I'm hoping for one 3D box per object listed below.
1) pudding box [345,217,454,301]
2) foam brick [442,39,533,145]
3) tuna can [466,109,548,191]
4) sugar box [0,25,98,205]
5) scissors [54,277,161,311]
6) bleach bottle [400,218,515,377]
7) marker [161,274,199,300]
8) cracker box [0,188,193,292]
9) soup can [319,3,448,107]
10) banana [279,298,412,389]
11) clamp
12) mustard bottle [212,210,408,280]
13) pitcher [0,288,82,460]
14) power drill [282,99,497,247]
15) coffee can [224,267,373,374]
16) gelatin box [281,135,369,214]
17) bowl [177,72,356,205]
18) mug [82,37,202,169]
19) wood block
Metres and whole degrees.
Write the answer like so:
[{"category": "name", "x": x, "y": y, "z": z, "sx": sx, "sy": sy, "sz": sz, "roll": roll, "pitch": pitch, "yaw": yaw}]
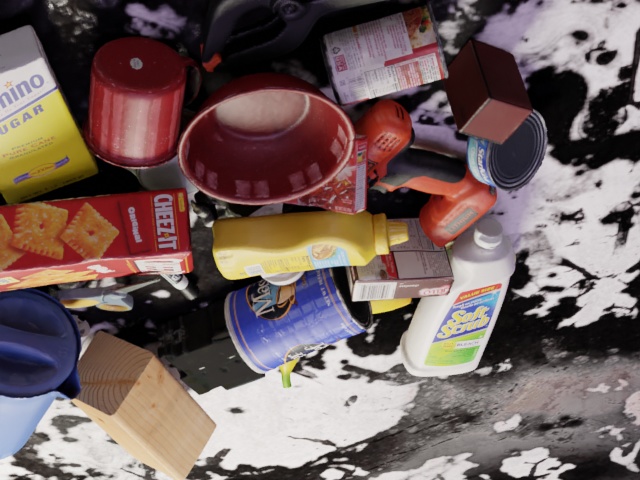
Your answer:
[{"category": "pudding box", "x": 0.084, "y": 0.019, "z": 1.181, "sx": 0.113, "sy": 0.090, "sz": 0.039, "roll": -2, "pitch": 141, "yaw": -11}, {"category": "foam brick", "x": 0.156, "y": -0.139, "z": 1.002, "sx": 0.051, "sy": 0.078, "sz": 0.053, "roll": 11, "pitch": 140, "yaw": -27}, {"category": "tuna can", "x": 0.186, "y": -0.094, "z": 1.067, "sx": 0.085, "sy": 0.034, "sz": 0.086, "roll": -16, "pitch": 117, "yaw": -34}, {"category": "sugar box", "x": -0.265, "y": -0.104, "z": 0.943, "sx": 0.093, "sy": 0.048, "sz": 0.176, "roll": -22, "pitch": 153, "yaw": -6}, {"category": "scissors", "x": -0.210, "y": 0.060, "z": 1.165, "sx": 0.202, "sy": 0.016, "sz": 0.096, "roll": -9, "pitch": 164, "yaw": 39}, {"category": "bleach bottle", "x": 0.163, "y": 0.066, "z": 1.249, "sx": 0.102, "sy": 0.068, "sz": 0.251, "roll": -3, "pitch": 141, "yaw": -9}, {"category": "marker", "x": -0.171, "y": 0.034, "z": 1.197, "sx": 0.020, "sy": 0.020, "sz": 0.121, "roll": -22, "pitch": 142, "yaw": 15}, {"category": "cracker box", "x": -0.232, "y": 0.004, "z": 1.043, "sx": 0.213, "sy": 0.072, "sz": 0.164, "roll": -5, "pitch": 174, "yaw": -6}, {"category": "soup can", "x": 0.057, "y": -0.164, "z": 0.952, "sx": 0.102, "sy": 0.068, "sz": 0.068, "roll": -15, "pitch": 143, "yaw": 6}, {"category": "banana", "x": 0.015, "y": 0.100, "z": 1.297, "sx": 0.198, "sy": 0.037, "sz": 0.069, "roll": -35, "pitch": 116, "yaw": 10}, {"category": "clamp", "x": -0.017, "y": -0.206, "z": 0.904, "sx": 0.164, "sy": 0.036, "sz": 0.210, "roll": 23, "pitch": 134, "yaw": -37}, {"category": "mustard bottle", "x": -0.007, "y": 0.001, "z": 1.074, "sx": 0.191, "sy": 0.058, "sz": 0.096, "roll": -5, "pitch": 160, "yaw": 6}, {"category": "pitcher", "x": -0.373, "y": 0.158, "z": 1.226, "sx": 0.144, "sy": 0.149, "sz": 0.243, "roll": -1, "pitch": 150, "yaw": -28}, {"category": "power drill", "x": 0.075, "y": -0.052, "z": 1.111, "sx": 0.187, "sy": 0.057, "sz": 0.185, "roll": 18, "pitch": 136, "yaw": -33}, {"category": "coffee can", "x": -0.024, "y": 0.081, "z": 1.224, "sx": 0.140, "sy": 0.103, "sz": 0.102, "roll": -24, "pitch": 141, "yaw": 17}, {"category": "gelatin box", "x": 0.002, "y": -0.068, "z": 1.033, "sx": 0.089, "sy": 0.030, "sz": 0.073, "roll": 11, "pitch": 109, "yaw": 29}, {"category": "bowl", "x": -0.051, "y": -0.101, "z": 0.971, "sx": 0.162, "sy": 0.055, "sz": 0.162, "roll": -6, "pitch": 146, "yaw": -5}, {"category": "mug", "x": -0.152, "y": -0.128, "z": 0.943, "sx": 0.117, "sy": 0.093, "sz": 0.082, "roll": -26, "pitch": 148, "yaw": -34}, {"category": "wood block", "x": -0.221, "y": 0.211, "z": 1.332, "sx": 0.091, "sy": 0.090, "sz": 0.206, "roll": 19, "pitch": 155, "yaw": 30}]
